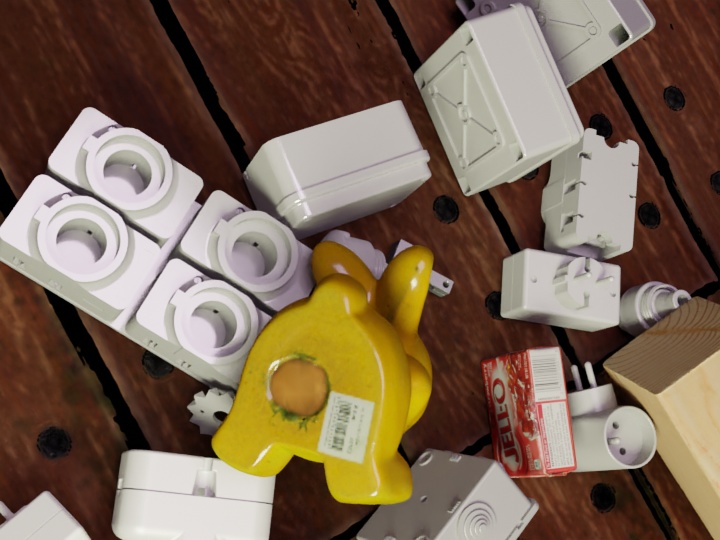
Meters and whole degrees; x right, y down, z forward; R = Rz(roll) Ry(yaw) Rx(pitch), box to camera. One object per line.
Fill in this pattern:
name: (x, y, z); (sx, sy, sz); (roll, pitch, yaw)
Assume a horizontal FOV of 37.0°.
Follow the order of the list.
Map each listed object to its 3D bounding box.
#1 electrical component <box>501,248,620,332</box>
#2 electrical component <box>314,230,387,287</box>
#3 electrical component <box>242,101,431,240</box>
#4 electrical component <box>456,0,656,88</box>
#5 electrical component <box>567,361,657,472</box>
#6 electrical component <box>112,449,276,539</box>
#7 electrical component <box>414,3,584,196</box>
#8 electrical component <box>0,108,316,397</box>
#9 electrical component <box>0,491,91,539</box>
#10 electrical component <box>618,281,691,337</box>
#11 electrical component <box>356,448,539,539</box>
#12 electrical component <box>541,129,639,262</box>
electrical component: (0.160, 0.012, 0.803); (0.083, 0.076, 0.047); (10, 75, -19)
electrical component: (0.000, 0.000, 0.763); (0.062, 0.048, 0.048); (13, 73, -25)
electrical component: (-0.016, -0.066, 0.752); (0.113, 0.078, 0.057); (-21, 83, -24)
electrical component: (0.149, -0.198, 0.825); (0.108, 0.109, 0.056); (55, 42, -2)
electrical component: (0.171, 0.107, 0.785); (0.043, 0.077, 0.079); (-11, 82, -23)
electrical component: (-0.105, 0.149, 0.681); (0.095, 0.054, 0.059); (11, 74, -19)
electrical component: (0.099, -0.123, 0.793); (0.056, 0.109, 0.108); (-21, 86, -21)
electrical component: (-0.128, -0.009, 0.705); (0.186, 0.060, 0.105); (33, 68, -11)
electrical component: (-0.192, 0.165, 0.639); (0.076, 0.083, 0.047); (34, 62, 31)
electrical component: (0.231, 0.030, 0.834); (0.043, 0.062, 0.043); (5, 76, -20)
electrical component: (0.056, 0.168, 0.716); (0.099, 0.100, 0.048); (-47, 110, -23)
electrical component: (0.178, -0.055, 0.836); (0.050, 0.056, 0.089); (13, 74, -18)
